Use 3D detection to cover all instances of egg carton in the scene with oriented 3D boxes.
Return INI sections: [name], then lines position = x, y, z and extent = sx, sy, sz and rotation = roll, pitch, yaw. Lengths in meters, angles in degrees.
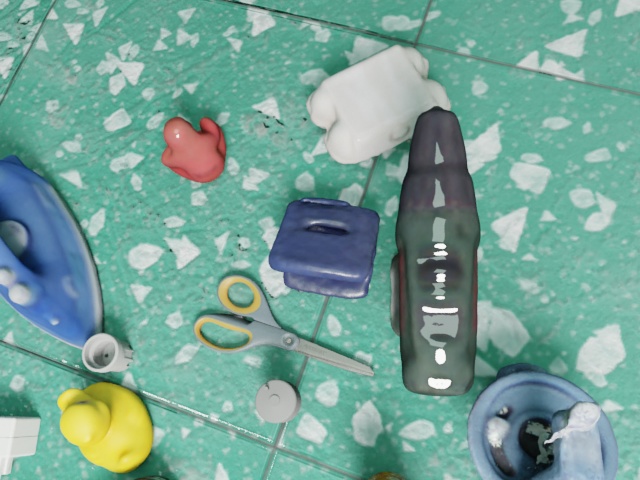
[egg carton]
position = 0.066, -0.152, 0.653
extent = 0.150, 0.069, 0.107
rotation = -27, 72, -2

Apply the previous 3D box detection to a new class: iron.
[iron]
position = -0.332, 0.009, 0.615
extent = 0.119, 0.141, 0.258
rotation = -38, 73, -5

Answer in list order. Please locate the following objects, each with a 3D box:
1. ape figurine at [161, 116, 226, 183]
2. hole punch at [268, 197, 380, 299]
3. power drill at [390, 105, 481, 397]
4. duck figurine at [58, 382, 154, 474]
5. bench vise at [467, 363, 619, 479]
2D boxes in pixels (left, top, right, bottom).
[ape figurine]
position = -0.149, -0.109, 0.654
extent = 0.078, 0.092, 0.076
rotation = -25, 72, -1
[hole punch]
position = 0.006, 0.002, 0.603
extent = 0.108, 0.091, 0.101
rotation = 7, 74, 9
[power drill]
position = 0.101, 0.025, 0.523
extent = 0.075, 0.208, 0.229
rotation = -1, 73, 7
[duck figurine]
position = -0.222, 0.189, 0.577
extent = 0.077, 0.086, 0.104
rotation = -44, 73, -7
[bench vise]
position = 0.192, 0.198, 0.455
extent = 0.121, 0.220, 0.207
rotation = -15, 72, 3
